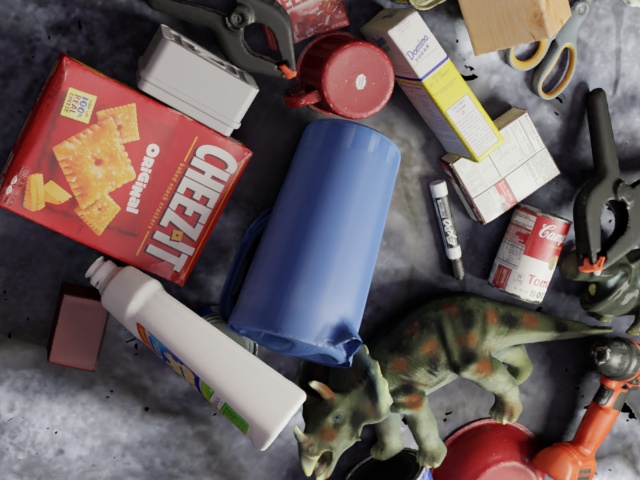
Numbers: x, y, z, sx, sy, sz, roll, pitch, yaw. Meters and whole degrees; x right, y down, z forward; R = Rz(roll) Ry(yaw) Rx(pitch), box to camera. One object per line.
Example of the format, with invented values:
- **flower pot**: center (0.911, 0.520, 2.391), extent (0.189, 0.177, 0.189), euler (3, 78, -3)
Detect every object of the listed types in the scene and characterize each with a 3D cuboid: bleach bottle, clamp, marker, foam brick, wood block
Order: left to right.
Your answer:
- **foam brick**: center (-0.254, 0.091, 1.123), extent (0.051, 0.053, 0.078), euler (12, 98, -18)
- **bleach bottle**: center (-0.132, 0.107, 1.078), extent (0.251, 0.103, 0.068), euler (38, 70, 5)
- **clamp**: center (-0.093, -0.225, 1.084), extent (0.120, 0.039, 0.171), euler (-30, 103, 19)
- **marker**: center (0.148, -0.010, 1.229), extent (0.020, 0.020, 0.121), euler (-19, 107, -11)
- **wood block**: center (0.185, -0.311, 1.113), extent (0.091, 0.090, 0.206), euler (-9, 111, 32)
- **clamp**: center (0.337, -0.062, 1.230), extent (0.164, 0.036, 0.210), euler (38, 68, -17)

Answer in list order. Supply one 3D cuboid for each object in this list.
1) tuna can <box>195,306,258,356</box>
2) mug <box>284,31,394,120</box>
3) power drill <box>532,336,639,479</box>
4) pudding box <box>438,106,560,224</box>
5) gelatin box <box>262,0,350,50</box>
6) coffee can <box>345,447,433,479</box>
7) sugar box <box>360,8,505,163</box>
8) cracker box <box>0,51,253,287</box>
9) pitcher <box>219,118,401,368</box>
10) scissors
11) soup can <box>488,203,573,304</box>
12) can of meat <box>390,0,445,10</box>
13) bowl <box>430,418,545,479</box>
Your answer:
- **tuna can**: center (-0.114, 0.116, 1.178), extent (0.086, 0.034, 0.086), euler (-4, 104, -15)
- **mug**: center (0.018, -0.167, 1.121), extent (0.117, 0.081, 0.093), euler (-22, 108, -10)
- **power drill**: center (0.329, 0.201, 1.271), extent (0.184, 0.057, 0.188), euler (17, 106, -55)
- **pudding box**: center (0.205, -0.084, 1.217), extent (0.113, 0.039, 0.090), euler (-35, 109, -7)
- **gelatin box**: center (-0.022, -0.247, 1.118), extent (0.089, 0.030, 0.073), euler (-21, 108, -10)
- **coffee can**: center (0.099, 0.331, 1.253), extent (0.102, 0.103, 0.140), euler (-26, 108, -9)
- **sugar box**: center (0.120, -0.167, 1.144), extent (0.048, 0.093, 0.176), euler (-38, 110, -6)
- **cracker box**: center (-0.201, -0.070, 1.088), extent (0.213, 0.072, 0.164), euler (26, 97, -20)
- **pitcher**: center (-0.007, 0.001, 1.112), extent (0.149, 0.145, 0.243), euler (18, 76, -3)
- **scissors**: center (0.274, -0.260, 1.206), extent (0.096, 0.016, 0.202), euler (17, 98, -19)
- **soup can**: center (0.242, 0.015, 1.235), extent (0.068, 0.068, 0.102), euler (17, 98, -19)
- **can of meat**: center (0.090, -0.293, 1.109), extent (0.057, 0.084, 0.102), euler (-29, 109, -7)
- **bowl**: center (0.214, 0.302, 1.304), extent (0.162, 0.055, 0.162), euler (-4, 104, -15)
